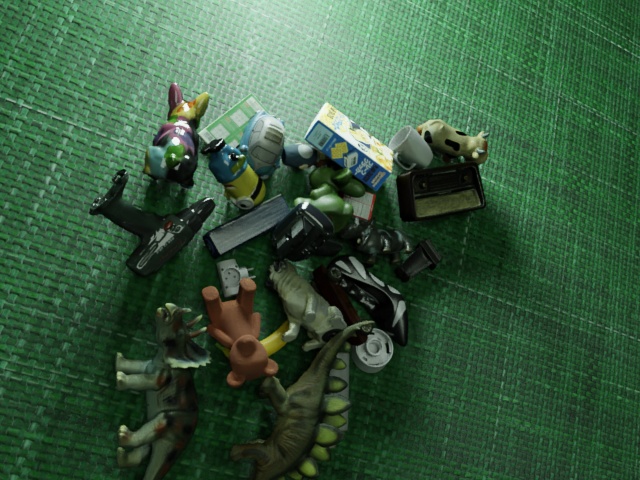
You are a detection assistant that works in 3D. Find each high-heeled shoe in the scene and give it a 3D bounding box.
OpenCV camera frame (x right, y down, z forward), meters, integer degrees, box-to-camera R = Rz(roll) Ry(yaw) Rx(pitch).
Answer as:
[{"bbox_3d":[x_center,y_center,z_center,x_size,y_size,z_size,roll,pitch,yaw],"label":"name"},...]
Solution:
[{"bbox_3d":[0.113,0.143,1.260,0.145,0.086,0.249,-6,61,-40],"label":"high-heeled shoe"}]

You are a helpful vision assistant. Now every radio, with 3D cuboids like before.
[{"bbox_3d":[0.315,-0.128,1.404,0.229,0.073,0.131,-11,93,-23],"label":"radio"}]

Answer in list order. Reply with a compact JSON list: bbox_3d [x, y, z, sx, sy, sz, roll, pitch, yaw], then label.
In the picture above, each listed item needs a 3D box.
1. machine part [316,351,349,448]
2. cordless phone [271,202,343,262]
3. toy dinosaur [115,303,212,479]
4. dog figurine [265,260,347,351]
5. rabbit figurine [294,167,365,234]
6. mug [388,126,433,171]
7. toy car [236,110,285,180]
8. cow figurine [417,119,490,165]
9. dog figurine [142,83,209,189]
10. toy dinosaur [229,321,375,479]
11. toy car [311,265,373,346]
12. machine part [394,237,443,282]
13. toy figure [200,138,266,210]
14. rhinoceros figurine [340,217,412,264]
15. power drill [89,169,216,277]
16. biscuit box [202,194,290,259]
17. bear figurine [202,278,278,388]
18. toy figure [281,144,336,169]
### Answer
[{"bbox_3d":[0.027,0.335,1.197,0.079,0.079,0.243,6,75,-19],"label":"machine part"},{"bbox_3d":[-0.002,-0.005,1.216,0.184,0.146,0.089,12,49,-37],"label":"cordless phone"},{"bbox_3d":[-0.303,0.328,1.062,0.192,0.131,0.404,-2,84,-20],"label":"toy dinosaur"},{"bbox_3d":[-0.028,0.135,1.205,0.172,0.121,0.191,37,23,-42],"label":"dog figurine"},{"bbox_3d":[0.016,-0.113,1.263,0.121,0.159,0.170,42,34,-45],"label":"rabbit figurine"},{"bbox_3d":[0.241,-0.227,1.408,0.107,0.081,0.109,35,62,-20],"label":"mug"},{"bbox_3d":[-0.125,-0.225,1.248,0.109,0.103,0.161,25,78,-26],"label":"toy car"},{"bbox_3d":[0.364,-0.261,1.435,0.195,0.127,0.085,25,73,-11],"label":"cow figurine"},{"bbox_3d":[-0.305,-0.229,1.159,0.108,0.191,0.219,12,89,-11],"label":"dog figurine"},{"bbox_3d":[-0.041,0.357,1.114,0.199,0.105,0.471,25,82,5],"label":"toy dinosaur"},{"bbox_3d":[0.050,0.147,1.234,0.053,0.089,0.202,-20,75,-39],"label":"toy car"},{"bbox_3d":[0.251,0.056,1.368,0.139,0.039,0.084,-31,95,-25],"label":"machine part"},{"bbox_3d":[-0.186,-0.146,1.196,0.089,0.082,0.180,-38,124,-12],"label":"toy figure"},{"bbox_3d":[0.137,-0.004,1.302,0.190,0.073,0.112,9,57,-30],"label":"rhinoceros figurine"},{"bbox_3d":[-0.355,-0.054,1.127,0.207,0.086,0.232,47,70,-36],"label":"power drill"},{"bbox_3d":[-0.164,-0.030,1.222,0.203,0.059,0.062,-29,90,-24],"label":"biscuit box"},{"bbox_3d":[-0.163,0.190,1.096,0.120,0.131,0.196,-11,37,-19],"label":"bear figurine"},{"bbox_3d":[-0.018,-0.205,1.320,0.154,0.058,0.064,-4,100,-23],"label":"toy figure"}]
